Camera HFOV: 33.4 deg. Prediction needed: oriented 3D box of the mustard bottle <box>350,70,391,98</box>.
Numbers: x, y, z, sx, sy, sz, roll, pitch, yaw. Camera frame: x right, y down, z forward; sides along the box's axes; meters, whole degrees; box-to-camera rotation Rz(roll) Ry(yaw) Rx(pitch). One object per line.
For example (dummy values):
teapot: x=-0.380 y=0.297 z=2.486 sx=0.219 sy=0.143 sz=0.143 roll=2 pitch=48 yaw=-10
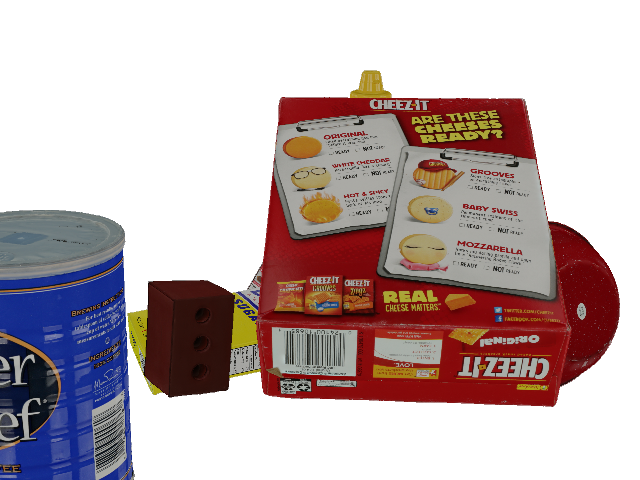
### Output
mustard bottle: x=0.048 y=-0.074 z=1.072 sx=0.096 sy=0.192 sz=0.058 roll=-9 pitch=19 yaw=-30

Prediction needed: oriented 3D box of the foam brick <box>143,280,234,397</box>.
foam brick: x=-0.101 y=0.073 z=0.819 sx=0.052 sy=0.078 sz=0.051 roll=-2 pitch=12 yaw=-31

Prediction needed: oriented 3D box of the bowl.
bowl: x=0.222 y=0.063 z=0.986 sx=0.161 sy=0.162 sz=0.055 roll=0 pitch=2 yaw=-26

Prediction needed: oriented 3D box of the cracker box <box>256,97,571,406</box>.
cracker box: x=0.051 y=-0.001 z=0.643 sx=0.164 sy=0.072 sz=0.213 roll=1 pitch=40 yaw=2

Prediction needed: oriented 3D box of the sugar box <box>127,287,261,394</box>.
sugar box: x=-0.093 y=0.093 z=1.049 sx=0.176 sy=0.048 sz=0.093 roll=-13 pitch=33 yaw=-17

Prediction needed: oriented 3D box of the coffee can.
coffee can: x=-0.151 y=0.064 z=0.555 sx=0.103 sy=0.140 sz=0.103 roll=0 pitch=16 yaw=0

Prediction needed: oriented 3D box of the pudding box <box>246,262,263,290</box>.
pudding box: x=-0.053 y=0.048 z=1.272 sx=0.039 sy=0.090 sz=0.113 roll=32 pitch=28 yaw=4
